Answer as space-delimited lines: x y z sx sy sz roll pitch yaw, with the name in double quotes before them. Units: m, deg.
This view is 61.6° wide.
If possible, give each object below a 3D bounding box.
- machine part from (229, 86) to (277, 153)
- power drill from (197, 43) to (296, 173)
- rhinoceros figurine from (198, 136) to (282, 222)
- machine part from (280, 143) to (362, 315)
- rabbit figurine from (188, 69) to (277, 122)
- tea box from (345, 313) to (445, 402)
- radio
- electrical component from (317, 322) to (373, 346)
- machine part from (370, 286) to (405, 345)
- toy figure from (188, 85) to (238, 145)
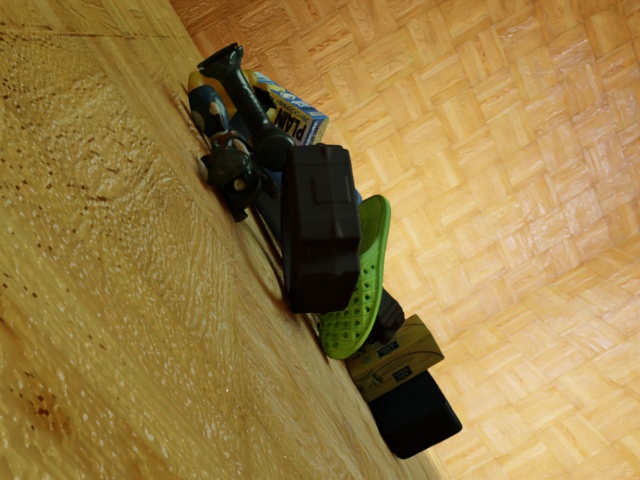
"machine part" -0.133 -0.209 0.976 0.039 0.139 0.084 31 -2 43
"power drill" -0.112 -0.203 0.860 0.207 0.086 0.232 65 -3 -25
"rhinoceros figurine" -0.108 -0.089 0.726 0.112 0.073 0.190 60 1 -8
"machine part" -0.007 -0.014 0.733 0.201 0.087 0.201 100 -14 -62
"rabbit figurine" -0.168 -0.250 1.054 0.121 0.162 0.173 80 1 -57
"tea box" 0.138 0.222 1.024 0.068 0.170 0.098 61 -1 -15
"radio" 0.161 0.298 1.021 0.073 0.131 0.230 60 1 -18
"electrical component" 0.037 0.149 0.919 0.048 0.075 0.119 60 -3 40
"machine part" 0.069 0.123 1.007 0.179 0.056 0.179 31 -30 20
"toy figure" -0.169 -0.181 0.901 0.154 0.058 0.064 64 6 0
